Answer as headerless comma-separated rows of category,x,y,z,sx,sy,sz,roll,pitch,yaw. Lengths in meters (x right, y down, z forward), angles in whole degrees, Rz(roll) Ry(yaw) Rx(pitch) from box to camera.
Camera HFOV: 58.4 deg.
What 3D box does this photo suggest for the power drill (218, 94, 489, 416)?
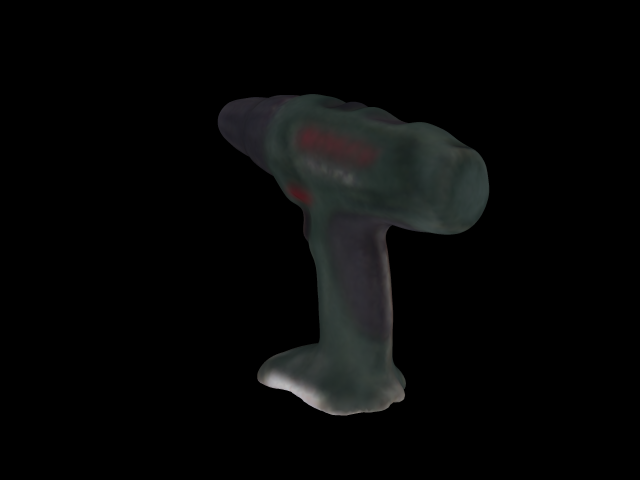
power drill,0.004,0.001,0.400,0.228,0.208,0.076,8,12,43
